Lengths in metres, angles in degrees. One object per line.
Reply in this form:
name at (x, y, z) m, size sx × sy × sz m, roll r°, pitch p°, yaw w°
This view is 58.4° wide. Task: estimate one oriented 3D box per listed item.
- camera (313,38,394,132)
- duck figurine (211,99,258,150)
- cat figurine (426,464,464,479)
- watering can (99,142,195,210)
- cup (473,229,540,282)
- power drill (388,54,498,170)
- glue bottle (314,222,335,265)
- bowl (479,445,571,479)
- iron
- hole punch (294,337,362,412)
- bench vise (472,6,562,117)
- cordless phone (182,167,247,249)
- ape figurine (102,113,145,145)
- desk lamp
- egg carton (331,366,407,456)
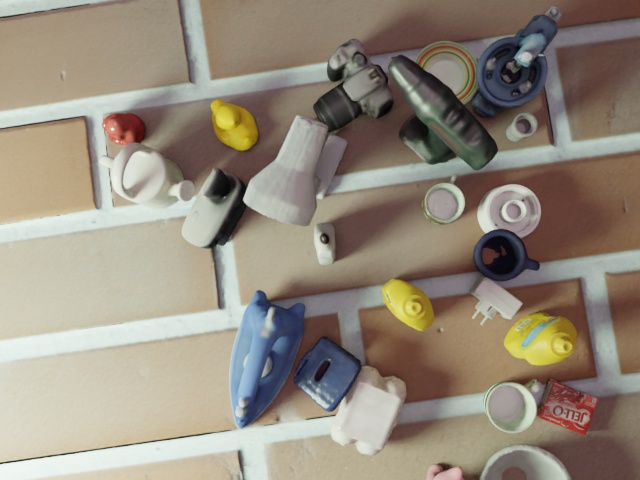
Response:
camera at (0.049, -0.276, 1.053) m, size 0.137 × 0.101 × 0.143 m, roll -34°, pitch 86°, yaw -1°
duck figurine at (-0.163, -0.218, 1.061) m, size 0.077 × 0.086 × 0.104 m, roll -41°, pitch 87°, yaw -1°
cat figurine at (0.207, 0.448, 0.999) m, size 0.128 × 0.118 × 0.067 m, roll -42°, pitch 86°, yaw -1°
watering can at (-0.304, -0.114, 1.004) m, size 0.173 × 0.194 × 0.101 m, roll -1°, pitch 86°, yaw 1°
cup at (0.327, 0.032, 1.033) m, size 0.117 × 0.095 × 0.092 m, roll 16°, pitch 87°, yaw 2°
power drill at (0.198, -0.205, 0.992) m, size 0.229 × 0.208 × 0.075 m, roll 42°, pitch 88°, yaw 3°
glue bottle at (0.009, 0.004, 1.001) m, size 0.037 × 0.173 × 0.078 m, roll -6°, pitch 86°, yaw 1°
bowl at (0.355, 0.441, 1.018) m, size 0.167 × 0.075 × 0.167 m, roll 0°, pitch 87°, yaw 1°
iron at (-0.110, 0.225, 1.006) m, size 0.118 × 0.141 × 0.258 m, roll 17°, pitch 87°, yaw 2°
hole punch at (0.011, 0.240, 1.028) m, size 0.101 × 0.091 × 0.109 m, roll 34°, pitch 88°, yaw 3°
bench vise at (0.347, -0.331, 0.991) m, size 0.121 × 0.220 × 0.207 m, roll 18°, pitch 87°, yaw 3°
cordless phone at (-0.197, -0.060, 1.003) m, size 0.094 × 0.185 × 0.148 m, roll 24°, pitch 87°, yaw 3°
ape figurine at (-0.369, -0.206, 1.062) m, size 0.076 × 0.092 × 0.078 m, roll -31°, pitch 86°, yaw -1°
desk lamp at (-0.037, -0.122, 0.989) m, size 0.118 × 0.213 × 0.203 m, roll 23°, pitch 87°, yaw 3°
egg carton at (0.089, 0.308, 1.034) m, size 0.107 × 0.069 × 0.150 m, roll 22°, pitch 87°, yaw 2°
